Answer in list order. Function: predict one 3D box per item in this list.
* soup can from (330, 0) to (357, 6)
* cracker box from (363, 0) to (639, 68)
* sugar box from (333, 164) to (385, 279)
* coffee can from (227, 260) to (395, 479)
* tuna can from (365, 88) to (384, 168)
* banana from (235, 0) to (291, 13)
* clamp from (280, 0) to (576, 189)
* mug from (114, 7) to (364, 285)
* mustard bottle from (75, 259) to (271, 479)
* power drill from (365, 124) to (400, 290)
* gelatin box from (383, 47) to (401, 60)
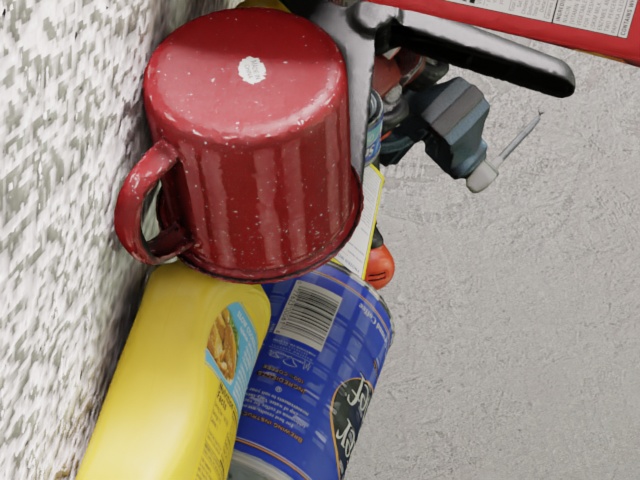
[{"bbox_3d":[0.027,-0.174,0.734,0.068,0.102,0.068,11,89,-85],"label":"soup can"},{"bbox_3d":[0.055,-0.133,0.466,0.164,0.214,0.072,-64,166,-72],"label":"cracker box"},{"bbox_3d":[-0.006,0.001,0.824,0.048,0.093,0.176,-18,-135,42],"label":"sugar box"},{"bbox_3d":[-0.025,0.091,0.593,0.103,0.103,0.140,96,14,-48],"label":"coffee can"},{"bbox_3d":[0.001,-0.081,0.730,0.086,0.086,0.034,-74,171,-51],"label":"tuna can"},{"bbox_3d":[-0.024,-0.090,0.567,0.037,0.070,0.198,-36,168,-5],"label":"banana"},{"bbox_3d":[0.045,-0.131,0.656,0.036,0.164,0.210,92,-26,-66],"label":"clamp"},{"bbox_3d":[-0.037,-0.035,0.441,0.117,0.093,0.081,-36,148,-24],"label":"mug"},{"bbox_3d":[-0.061,0.068,0.473,0.096,0.058,0.191,79,21,-54],"label":"mustard bottle"},{"bbox_3d":[0.026,-0.069,1.041,0.184,0.057,0.188,-123,-155,-51],"label":"power drill"},{"bbox_3d":[0.041,-0.199,0.867,0.030,0.089,0.073,-50,-176,47],"label":"gelatin box"}]
